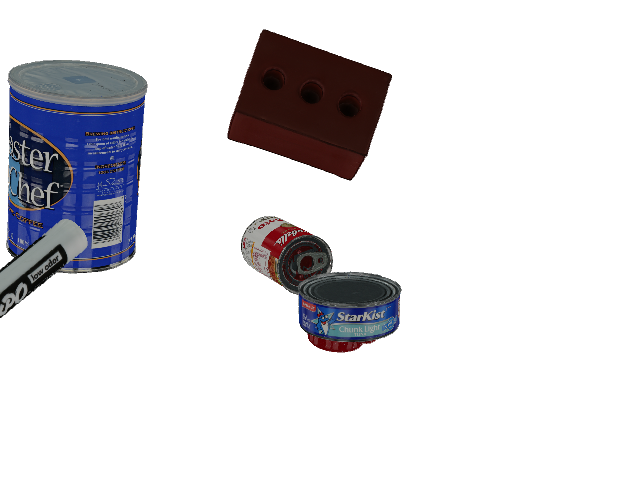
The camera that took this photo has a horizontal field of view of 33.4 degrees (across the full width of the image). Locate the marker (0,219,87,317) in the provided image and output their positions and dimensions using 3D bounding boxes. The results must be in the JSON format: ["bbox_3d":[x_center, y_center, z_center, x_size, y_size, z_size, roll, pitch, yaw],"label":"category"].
[{"bbox_3d":[-0.156,0.030,0.500,0.020,0.020,0.121,0,33,39],"label":"marker"}]

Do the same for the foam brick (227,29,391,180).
[{"bbox_3d":[-0.007,-0.075,0.600,0.078,0.053,0.051,18,-14,-2],"label":"foam brick"}]

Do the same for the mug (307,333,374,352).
[{"bbox_3d":[0.035,0.109,1.508,0.117,0.081,0.093,17,23,28],"label":"mug"}]

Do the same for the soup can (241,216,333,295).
[{"bbox_3d":[-0.039,0.015,1.204,0.068,0.068,0.102,0,14,-29],"label":"soup can"}]

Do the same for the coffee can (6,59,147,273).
[{"bbox_3d":[-0.190,-0.059,0.829,0.103,0.140,0.103,7,23,-3],"label":"coffee can"}]

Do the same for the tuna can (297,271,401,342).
[{"bbox_3d":[0.024,0.055,0.887,0.086,0.034,0.086,0,16,0],"label":"tuna can"}]
